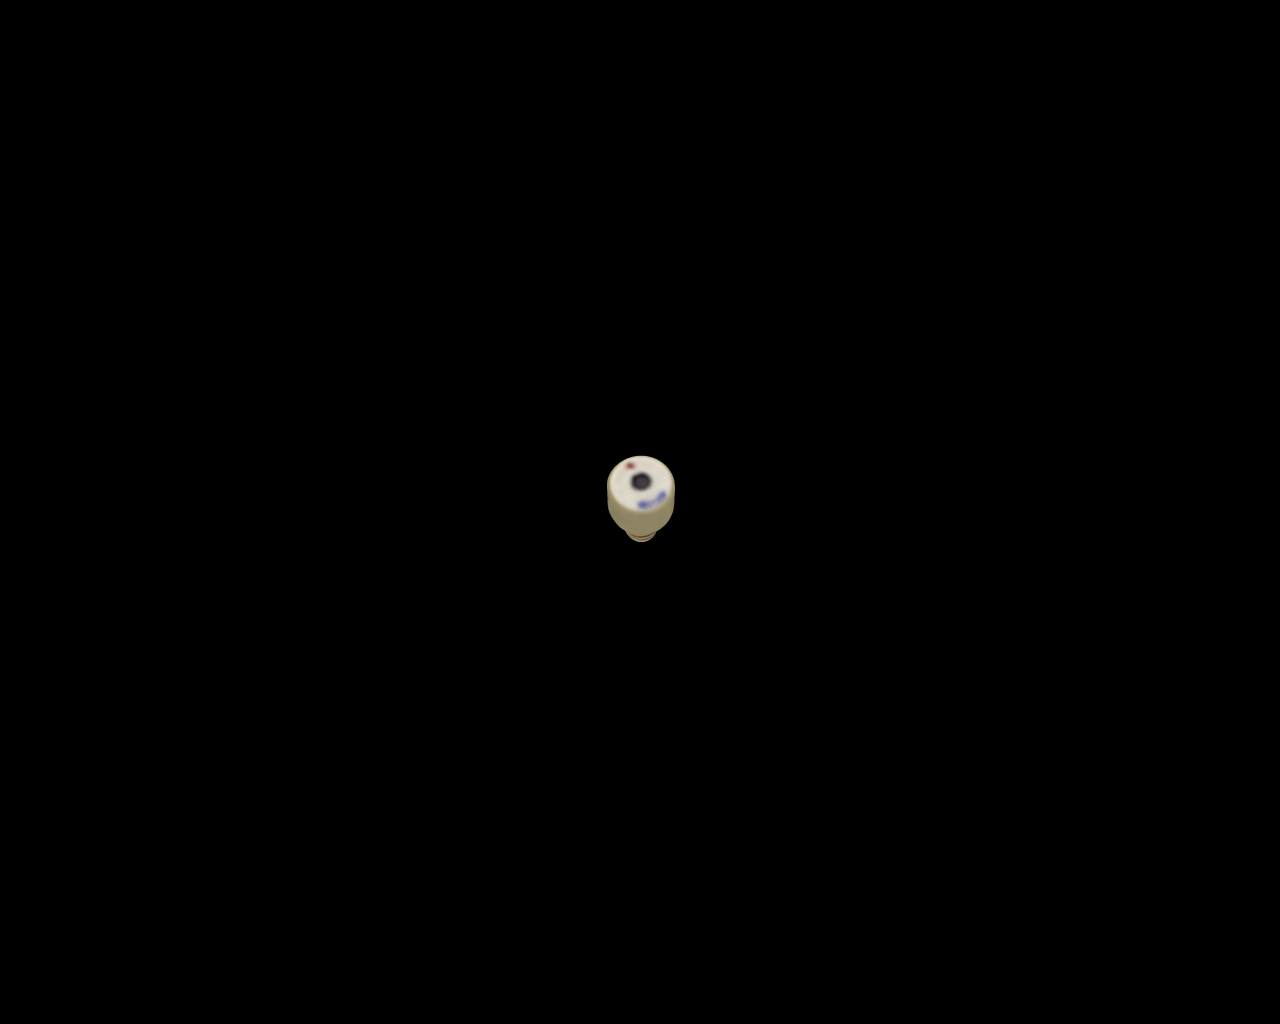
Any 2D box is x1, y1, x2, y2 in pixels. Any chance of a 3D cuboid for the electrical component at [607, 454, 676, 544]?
[{"bbox_3d":[0.001,-0.003,0.650,0.040,0.040,0.078,0,-27,0],"label":"electrical component"}]
